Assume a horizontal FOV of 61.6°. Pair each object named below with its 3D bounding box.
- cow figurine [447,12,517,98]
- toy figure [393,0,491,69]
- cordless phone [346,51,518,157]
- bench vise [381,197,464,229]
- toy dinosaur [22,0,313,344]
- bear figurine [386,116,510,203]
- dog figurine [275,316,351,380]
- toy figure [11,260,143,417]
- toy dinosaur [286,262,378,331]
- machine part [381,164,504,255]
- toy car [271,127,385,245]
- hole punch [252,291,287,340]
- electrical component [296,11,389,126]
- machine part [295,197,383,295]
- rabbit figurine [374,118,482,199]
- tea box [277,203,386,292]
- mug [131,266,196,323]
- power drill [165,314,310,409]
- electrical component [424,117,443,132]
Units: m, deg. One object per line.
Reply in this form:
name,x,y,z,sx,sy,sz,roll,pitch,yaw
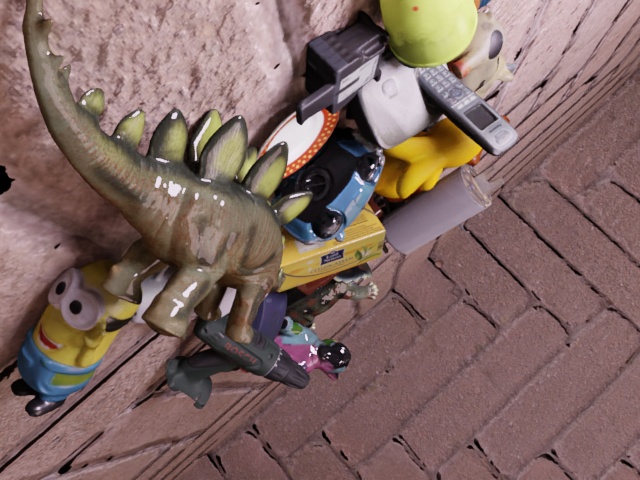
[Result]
cow figurine,0.225,-0.259,0.781,0.127,0.085,0.194,-37,165,4
toy figure,0.149,-0.261,0.618,0.154,0.064,0.057,-44,129,-11
cordless phone,0.133,-0.146,0.648,0.146,0.184,0.088,-36,160,-25
bench vise,0.218,-0.075,1.164,0.240,0.129,0.223,-7,153,-37
toy dinosaur,-0.110,-0.017,0.493,0.198,0.105,0.471,-63,160,-6
bear figurine,0.209,-0.137,0.885,0.196,0.132,0.120,-12,169,39
dog figurine,-0.042,0.247,1.172,0.192,0.108,0.219,-14,150,38
toy figure,-0.254,0.098,0.558,0.180,0.082,0.089,-56,-179,21
toy dinosaur,-0.019,0.120,1.178,0.405,0.131,0.192,-39,150,19
machine part,0.183,-0.047,0.864,0.243,0.079,0.079,-34,173,39
toy car,0.019,-0.066,0.723,0.161,0.109,0.102,-49,154,3
hole punch,-0.114,0.144,1.040,0.115,0.092,0.142,-50,160,13
electrical component,0.012,-0.168,0.548,0.119,0.048,0.074,-38,164,-13
machine part,0.015,-0.001,0.960,0.201,0.087,0.201,-40,165,-1
rabbit figurine,0.142,-0.127,0.748,0.173,0.121,0.162,-12,-170,42
tea box,-0.002,-0.002,0.785,0.170,0.098,0.068,-16,144,-16
mug,-0.176,0.052,0.632,0.107,0.081,0.109,-18,153,-42
power drill,-0.162,0.232,0.969,0.207,0.231,0.086,-29,-151,32
electrical component,0.193,-0.187,0.986,0.063,0.021,0.094,-7,128,-55
